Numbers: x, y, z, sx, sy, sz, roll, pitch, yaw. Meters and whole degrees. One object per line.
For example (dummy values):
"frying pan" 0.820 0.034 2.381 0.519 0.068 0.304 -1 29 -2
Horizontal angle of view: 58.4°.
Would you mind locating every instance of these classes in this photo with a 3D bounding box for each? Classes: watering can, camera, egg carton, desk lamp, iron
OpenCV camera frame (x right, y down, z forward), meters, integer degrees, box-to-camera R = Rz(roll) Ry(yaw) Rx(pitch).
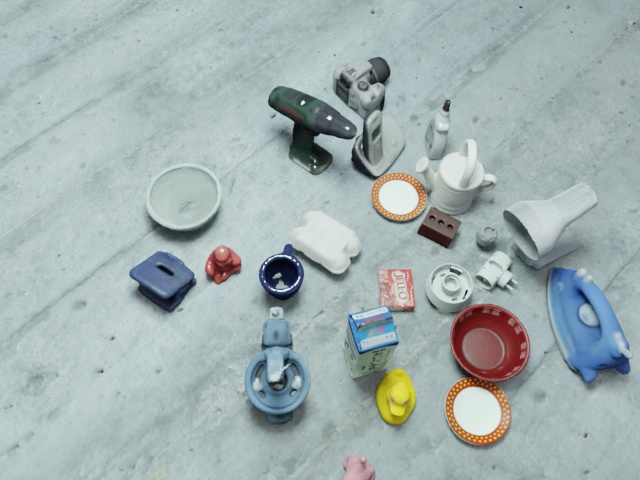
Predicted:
"watering can" 0.301 -0.143 1.261 0.173 0.194 0.101 -11 64 -7
"camera" 0.121 -0.400 1.435 0.137 0.101 0.143 -36 70 -18
"egg carton" 0.011 0.004 1.247 0.150 0.069 0.107 31 67 13
"desk lamp" 0.474 -0.029 1.200 0.203 0.213 0.117 -25 67 -14
"iron" 0.543 0.146 1.155 0.119 0.141 0.258 -11 64 -7

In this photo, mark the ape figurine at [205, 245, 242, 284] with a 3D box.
"ape figurine" -0.205 0.042 1.208 0.078 0.092 0.076 1 63 -1

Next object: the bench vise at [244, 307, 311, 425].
"bench vise" -0.091 0.220 1.052 0.121 0.220 0.207 -19 65 -11

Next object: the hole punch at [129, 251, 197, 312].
"hole punch" -0.324 0.075 1.187 0.108 0.091 0.101 31 66 13

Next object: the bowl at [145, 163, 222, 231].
"bowl" -0.298 -0.084 1.276 0.167 0.075 0.167 1 63 -2

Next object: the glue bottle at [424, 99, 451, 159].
"glue bottle" 0.280 -0.266 1.333 0.037 0.173 0.078 -4 64 -3

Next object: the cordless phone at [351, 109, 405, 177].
"cordless phone" 0.140 -0.247 1.312 0.094 0.185 0.148 31 67 13

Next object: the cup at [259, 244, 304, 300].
"cup" -0.076 0.075 1.194 0.091 0.095 0.118 10 64 3

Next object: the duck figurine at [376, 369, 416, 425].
"duck figurine" 0.150 0.295 1.098 0.077 0.086 0.104 9 64 3

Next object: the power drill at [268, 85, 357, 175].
"power drill" -0.016 -0.244 1.292 0.229 0.208 0.076 35 68 15

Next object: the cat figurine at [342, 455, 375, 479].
"cat figurine" 0.053 0.440 1.004 0.067 0.118 0.128 25 65 10
